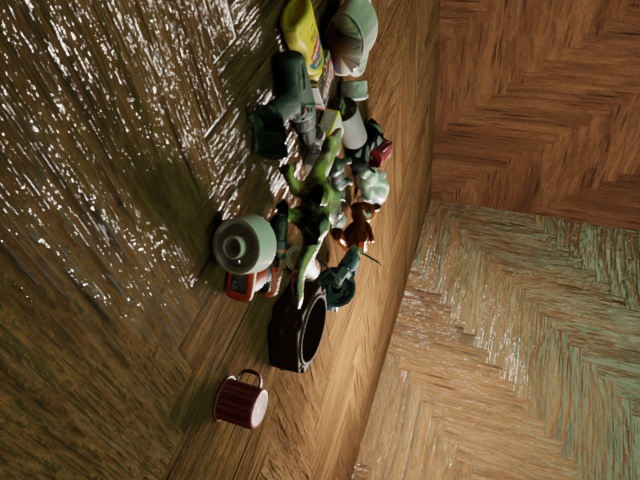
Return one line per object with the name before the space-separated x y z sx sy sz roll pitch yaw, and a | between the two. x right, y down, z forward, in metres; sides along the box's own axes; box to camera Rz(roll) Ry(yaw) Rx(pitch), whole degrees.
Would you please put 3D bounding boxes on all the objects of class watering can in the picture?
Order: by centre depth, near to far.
watering can | 0.083 -0.555 1.273 0.104 0.339 0.229 12 45 17

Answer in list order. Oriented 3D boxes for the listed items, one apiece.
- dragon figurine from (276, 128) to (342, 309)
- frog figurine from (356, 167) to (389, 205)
dragon figurine | 0.004 -0.061 1.217 0.122 0.407 0.244 9 9 26
frog figurine | 0.181 -0.196 1.763 0.123 0.140 0.156 32 -30 18
